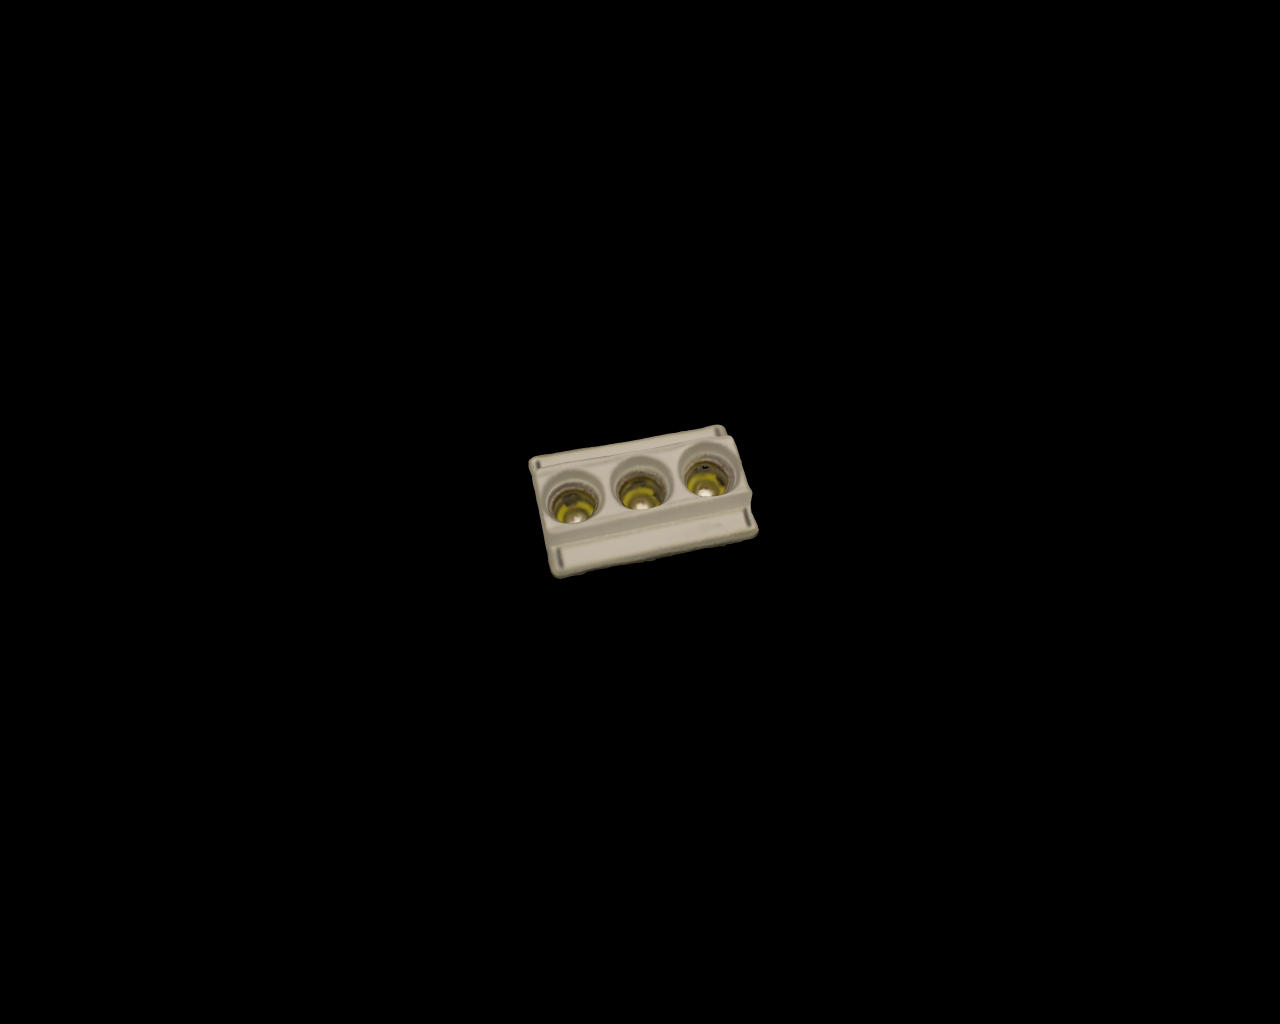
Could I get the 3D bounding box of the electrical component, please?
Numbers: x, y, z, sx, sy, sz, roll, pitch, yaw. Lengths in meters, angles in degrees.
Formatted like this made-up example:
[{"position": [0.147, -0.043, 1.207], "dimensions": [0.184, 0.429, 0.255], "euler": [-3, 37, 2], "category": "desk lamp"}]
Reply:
[{"position": [0.001, -0.003, 0.650], "dimensions": [0.121, 0.079, 0.063], "euler": [-11, -30, -6], "category": "electrical component"}]
